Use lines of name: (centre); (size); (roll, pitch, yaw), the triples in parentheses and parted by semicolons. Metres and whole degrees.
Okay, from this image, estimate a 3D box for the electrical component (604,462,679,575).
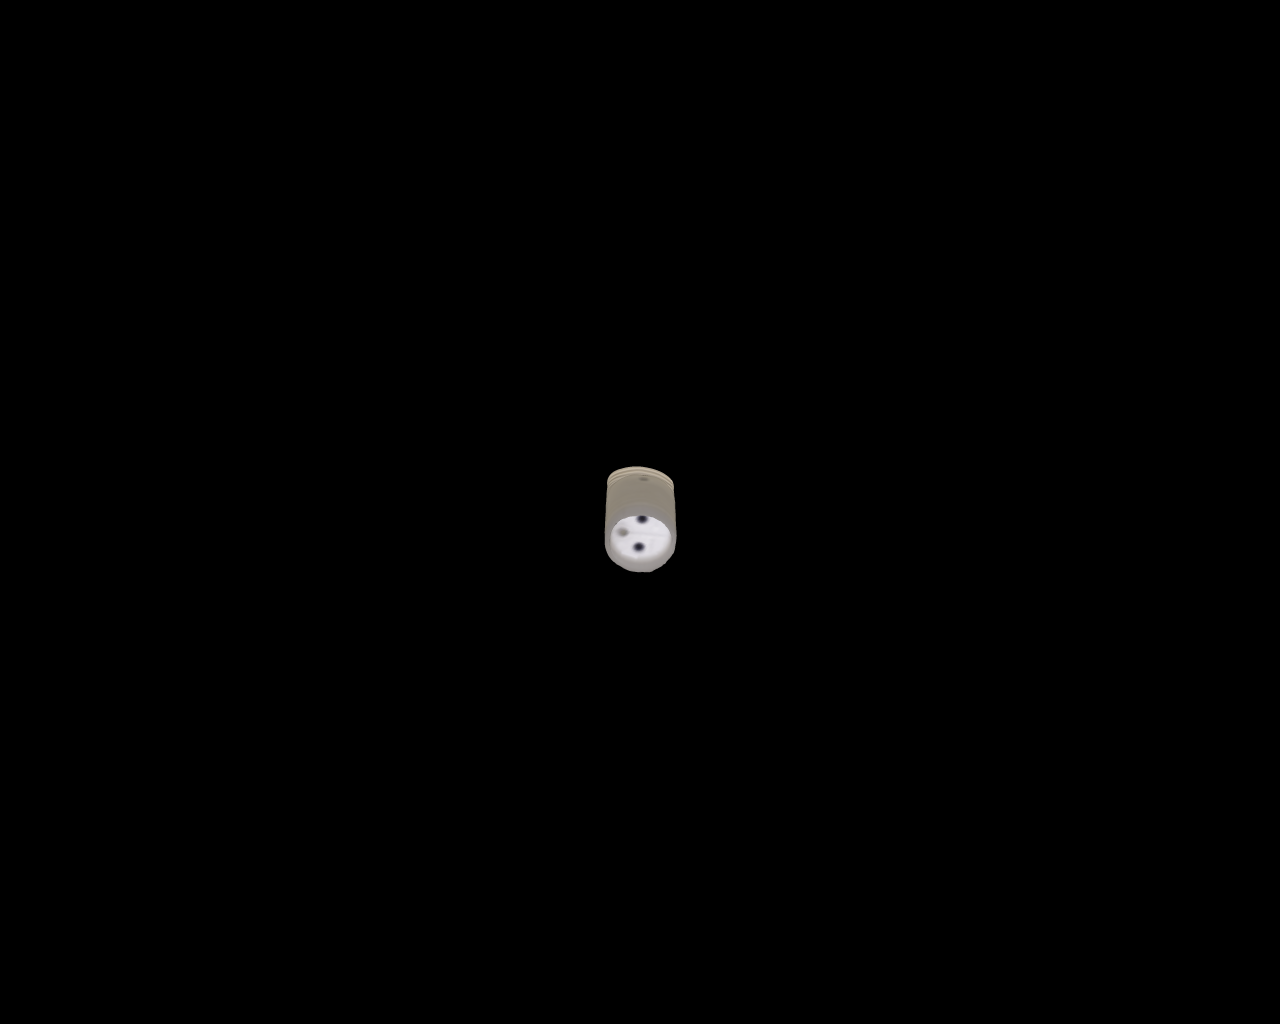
electrical component: (0.001, -0.003, 0.650); (0.043, 0.043, 0.081); (0, 32, 0)
